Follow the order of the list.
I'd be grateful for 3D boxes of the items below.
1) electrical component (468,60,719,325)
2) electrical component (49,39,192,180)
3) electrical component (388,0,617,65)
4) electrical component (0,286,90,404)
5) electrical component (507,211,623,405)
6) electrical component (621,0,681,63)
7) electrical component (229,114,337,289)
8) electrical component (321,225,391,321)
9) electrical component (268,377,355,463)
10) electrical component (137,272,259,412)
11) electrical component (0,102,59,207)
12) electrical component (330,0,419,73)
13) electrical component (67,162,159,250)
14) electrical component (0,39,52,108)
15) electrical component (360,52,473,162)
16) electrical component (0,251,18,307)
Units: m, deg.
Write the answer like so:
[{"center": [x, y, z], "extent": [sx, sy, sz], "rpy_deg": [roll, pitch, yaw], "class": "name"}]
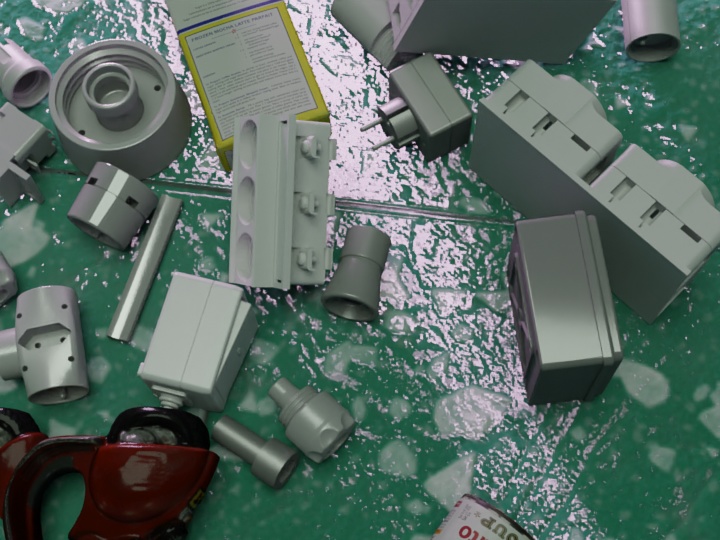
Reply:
[{"center": [0.171, -0.059, 0.785], "extent": [0.060, 0.105, 0.186], "rpy_deg": [-43, 74, -14], "class": "electrical component"}, {"center": [-0.191, -0.130, 0.844], "extent": [0.108, 0.060, 0.108], "rpy_deg": [0, 69, 1], "class": "electrical component"}, {"center": [0.106, -0.214, 0.832], "extent": [0.150, 0.089, 0.061], "rpy_deg": [0, 68, -19], "class": "electrical component"}, {"center": [-0.242, 0.058, 0.783], "extent": [0.079, 0.043, 0.077], "rpy_deg": [-12, 70, -3], "class": "electrical component"}, {"center": [0.139, 0.030, 0.751], "extent": [0.056, 0.108, 0.108], "rpy_deg": [-7, 69, 1], "class": "electrical component"}, {"center": [0.235, -0.215, 0.876], "extent": [0.043, 0.043, 0.081], "rpy_deg": [0, 69, 1], "class": "electrical component"}, {"center": [-0.057, -0.050, 0.788], "extent": [0.063, 0.079, 0.121], "rpy_deg": [1, 94, -30], "class": "electrical component"}, {"center": [0.000, 0.000, 0.802], "extent": [0.044, 0.044, 0.065], "rpy_deg": [13, 65, 6], "class": "electrical component"}, {"center": [-0.038, 0.102, 0.762], "extent": [0.062, 0.043, 0.043], "rpy_deg": [41, 75, 16], "class": "electrical component"}, {"center": [-0.115, 0.059, 0.770], "extent": [0.061, 0.061, 0.096], "rpy_deg": [13, 70, 6], "class": "electrical component"}, {"center": [-0.276, -0.092, 0.842], "extent": [0.081, 0.042, 0.063], "rpy_deg": [33, 72, 12], "class": "electrical component"}, {"center": [0.018, -0.196, 0.873], "extent": [0.043, 0.043, 0.081], "rpy_deg": [-39, 74, -12], "class": "electrical component"}, {"center": [-0.189, -0.047, 0.817], "extent": [0.055, 0.055, 0.047], "rpy_deg": [26, 76, 11], "class": "electrical component"}, {"center": [-0.279, -0.160, 0.869], "extent": [0.040, 0.040, 0.046], "rpy_deg": [-42, 68, -13], "class": "electrical component"}, {"center": [0.038, -0.119, 0.842], "extent": [0.077, 0.047, 0.065], "rpy_deg": [-28, 71, -9], "class": "electrical component"}, {"center": [-0.288, -0.003, 0.807], "extent": [0.043, 0.043, 0.062], "rpy_deg": [-32, 71, -10], "class": "electrical component"}]
